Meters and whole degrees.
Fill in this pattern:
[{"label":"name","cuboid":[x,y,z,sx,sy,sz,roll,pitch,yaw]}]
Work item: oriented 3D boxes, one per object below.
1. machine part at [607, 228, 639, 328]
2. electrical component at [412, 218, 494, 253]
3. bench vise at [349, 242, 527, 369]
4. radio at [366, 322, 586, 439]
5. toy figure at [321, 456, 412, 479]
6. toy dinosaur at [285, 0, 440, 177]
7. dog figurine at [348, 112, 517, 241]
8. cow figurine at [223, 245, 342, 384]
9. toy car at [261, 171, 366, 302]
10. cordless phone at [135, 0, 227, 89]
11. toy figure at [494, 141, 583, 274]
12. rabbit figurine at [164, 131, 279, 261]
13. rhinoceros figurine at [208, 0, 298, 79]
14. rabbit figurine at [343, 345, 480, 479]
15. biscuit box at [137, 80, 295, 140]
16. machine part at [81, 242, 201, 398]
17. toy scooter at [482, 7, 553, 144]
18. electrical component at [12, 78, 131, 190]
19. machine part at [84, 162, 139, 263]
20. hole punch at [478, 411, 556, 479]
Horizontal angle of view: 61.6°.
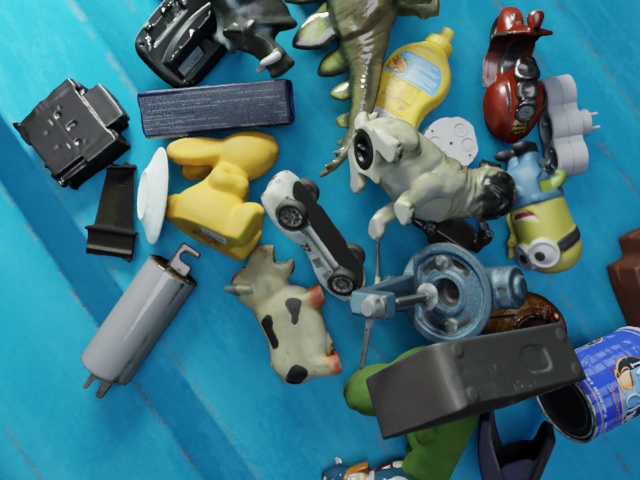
[{"label":"machine part","cuboid":[0.514,0.062,0.715,0.201,0.087,0.201,-21,87,1]},{"label":"electrical component","cuboid":[0.184,-0.018,0.734,0.102,0.078,0.045,38,129,6]},{"label":"bench vise","cuboid":[0.113,0.064,0.645,0.224,0.240,0.128,7,98,43]},{"label":"radio","cuboid":[0.180,0.155,0.605,0.229,0.131,0.073,-2,63,-34]},{"label":"toy figure","cuboid":[0.078,0.334,0.737,0.155,0.057,0.064,4,51,3]},{"label":"toy dinosaur","cuboid":[0.056,-0.320,0.710,0.199,0.105,0.471,-4,80,21]},{"label":"dog figurine","cuboid":[0.146,-0.093,0.680,0.190,0.121,0.172,-15,93,-24]},{"label":"cow figurine","cuboid":[-0.052,0.101,0.732,0.127,0.085,0.194,-16,90,-4]},{"label":"toy car","cuboid":[-0.001,-0.002,0.708,0.056,0.073,0.201,-24,115,29]},{"label":"cordless phone","cuboid":[-0.215,-0.316,0.752,0.184,0.088,0.146,41,91,13]},{"label":"toy figure","cuboid":[0.297,-0.043,0.724,0.089,0.082,0.180,-13,85,-5]},{"label":"rabbit figurine","cuboid":[-0.126,-0.078,0.734,0.162,0.121,0.173,26,76,11]},{"label":"rhinoceros figurine","cuboid":[-0.095,-0.291,0.664,0.112,0.073,0.190,-44,109,-7]},{"label":"rabbit figurine","cuboid":[0.116,0.216,0.709,0.170,0.121,0.159,27,97,16]},{"label":"biscuit box","cuboid":[-0.136,-0.178,0.727,0.203,0.059,0.062,-4,108,1]},{"label":"machine part","cuboid":[-0.248,0.108,0.736,0.079,0.079,0.243,34,91,2]},{"label":"toy scooter","cuboid":[0.260,-0.224,0.701,0.075,0.135,0.183,-2,90,0]},{"label":"electrical component","cuboid":[-0.337,-0.154,0.753,0.134,0.058,0.115,-40,90,1]},{"label":"machine part","cuboid":[-0.289,-0.043,0.760,0.084,0.039,0.138,12,91,7]},{"label":"hole punch","cuboid":[0.241,0.282,0.699,0.092,0.142,0.115,19,91,18]}]
